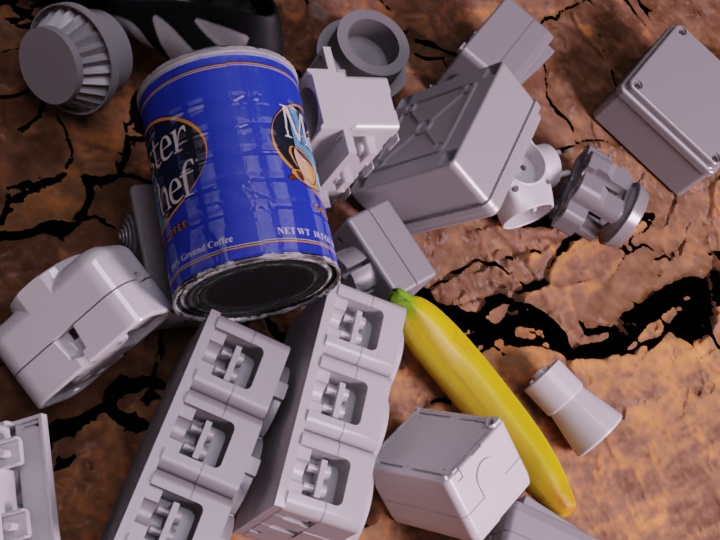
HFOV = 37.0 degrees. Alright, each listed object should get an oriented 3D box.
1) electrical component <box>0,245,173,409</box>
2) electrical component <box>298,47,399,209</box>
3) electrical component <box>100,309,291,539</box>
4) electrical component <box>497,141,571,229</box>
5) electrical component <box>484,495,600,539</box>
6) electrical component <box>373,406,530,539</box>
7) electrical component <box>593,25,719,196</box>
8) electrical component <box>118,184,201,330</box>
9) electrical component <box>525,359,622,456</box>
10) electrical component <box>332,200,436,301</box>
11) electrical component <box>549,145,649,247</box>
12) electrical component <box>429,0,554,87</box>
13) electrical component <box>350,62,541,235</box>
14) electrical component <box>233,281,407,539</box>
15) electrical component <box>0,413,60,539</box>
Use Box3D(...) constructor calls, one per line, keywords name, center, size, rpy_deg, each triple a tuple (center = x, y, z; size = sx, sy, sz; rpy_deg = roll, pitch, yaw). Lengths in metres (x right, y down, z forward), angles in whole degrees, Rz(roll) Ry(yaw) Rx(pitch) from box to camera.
Box3D(name="electrical component", center=(-0.169, 0.030, 0.646), size=(0.095, 0.054, 0.059), rpy_deg=(-39, 85, 12))
Box3D(name="electrical component", center=(-0.026, -0.087, 0.745), size=(0.063, 0.121, 0.078), rpy_deg=(-3, 69, -27))
Box3D(name="electrical component", center=(-0.097, 0.113, 0.641), size=(0.062, 0.089, 0.150), rpy_deg=(26, 59, -11))
Box3D(name="electrical component", center=(0.133, -0.080, 0.856), size=(0.079, 0.044, 0.077), rpy_deg=(-14, 73, -28))
Box3D(name="electrical component", center=(0.123, 0.197, 0.714), size=(0.096, 0.061, 0.061), rpy_deg=(27, 59, -10))
Box3D(name="electrical component", center=(0.053, 0.134, 0.704), size=(0.062, 0.096, 0.061), rpy_deg=(-40, 114, -32))
Box3D(name="electrical component", center=(0.278, -0.141, 0.940), size=(0.109, 0.056, 0.108), rpy_deg=(43, 58, 0))
Box3D(name="electrical component", center=(-0.107, -0.009, 0.717), size=(0.100, 0.048, 0.099), rpy_deg=(-5, 70, -25))
Box3D(name="electrical component", center=(0.153, 0.098, 0.786), size=(0.065, 0.044, 0.044), rpy_deg=(47, 58, 8))
Box3D(name="electrical component", center=(0.000, 0.000, 0.760), size=(0.077, 0.047, 0.065), rpy_deg=(-28, 80, -31))
Box3D(name="electrical component", center=(0.194, -0.054, 0.864), size=(0.057, 0.058, 0.078), rpy_deg=(29, 59, -6))
Box3D(name="electrical component", center=(0.114, -0.171, 0.880), size=(0.061, 0.061, 0.096), rpy_deg=(40, 58, -2))
Box3D(name="electrical component", center=(0.063, -0.086, 0.787), size=(0.056, 0.109, 0.108), rpy_deg=(46, 54, -27))
Box3D(name="electrical component", center=(-0.021, 0.096, 0.682), size=(0.062, 0.089, 0.150), rpy_deg=(21, 60, -13))
Box3D(name="electrical component", center=(-0.208, 0.145, 0.587), size=(0.079, 0.063, 0.121), rpy_deg=(-17, 70, 14))
